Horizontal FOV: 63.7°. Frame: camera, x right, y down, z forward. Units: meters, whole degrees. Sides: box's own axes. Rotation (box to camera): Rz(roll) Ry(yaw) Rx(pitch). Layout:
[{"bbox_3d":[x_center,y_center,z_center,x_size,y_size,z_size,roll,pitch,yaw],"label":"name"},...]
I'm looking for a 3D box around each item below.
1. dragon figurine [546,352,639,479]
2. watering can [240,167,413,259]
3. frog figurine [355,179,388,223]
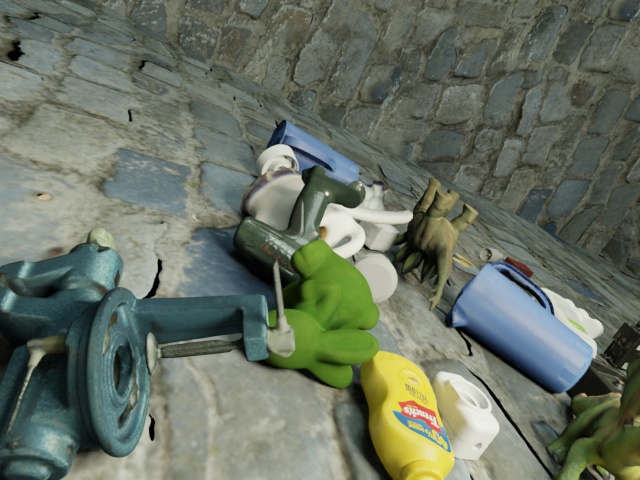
[{"bbox_3d":[0.420,0.226,0.702,0.123,0.239,0.414,28,19,12],"label":"dragon figurine"},{"bbox_3d":[0.003,-0.048,0.963,0.351,0.102,0.227,-20,50,-42],"label":"watering can"},{"bbox_3d":[0.071,-0.074,1.219,0.161,0.120,0.139,-31,44,-29],"label":"frog figurine"}]
